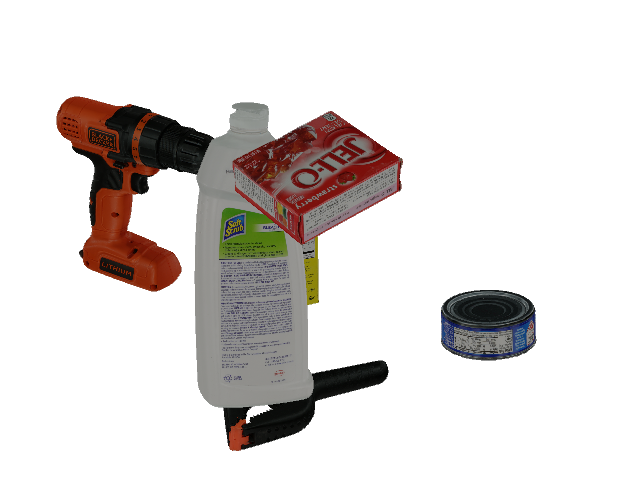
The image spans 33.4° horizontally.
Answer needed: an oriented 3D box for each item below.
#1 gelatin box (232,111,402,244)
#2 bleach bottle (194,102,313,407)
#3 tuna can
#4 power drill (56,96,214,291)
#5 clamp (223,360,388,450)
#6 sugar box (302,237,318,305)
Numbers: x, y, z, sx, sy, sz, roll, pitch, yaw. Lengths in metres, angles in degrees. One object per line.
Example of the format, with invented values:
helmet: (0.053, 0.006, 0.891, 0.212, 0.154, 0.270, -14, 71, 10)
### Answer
gelatin box: (-0.002, -0.044, 0.706, 0.089, 0.030, 0.073, -30, 49, -26)
bleach bottle: (-0.053, 0.012, 0.886, 0.102, 0.251, 0.068, -4, 20, -19)
tuna can: (0.152, 0.075, 0.966, 0.086, 0.034, 0.086, -4, 19, 1)
power drill: (-0.181, -0.045, 1.080, 0.185, 0.188, 0.057, 18, 32, 24)
clamp: (-0.029, 0.156, 1.109, 0.165, 0.036, 0.209, 12, 26, 15)
sugar box: (-0.037, -0.017, 1.275, 0.048, 0.176, 0.093, -13, 25, -19)
